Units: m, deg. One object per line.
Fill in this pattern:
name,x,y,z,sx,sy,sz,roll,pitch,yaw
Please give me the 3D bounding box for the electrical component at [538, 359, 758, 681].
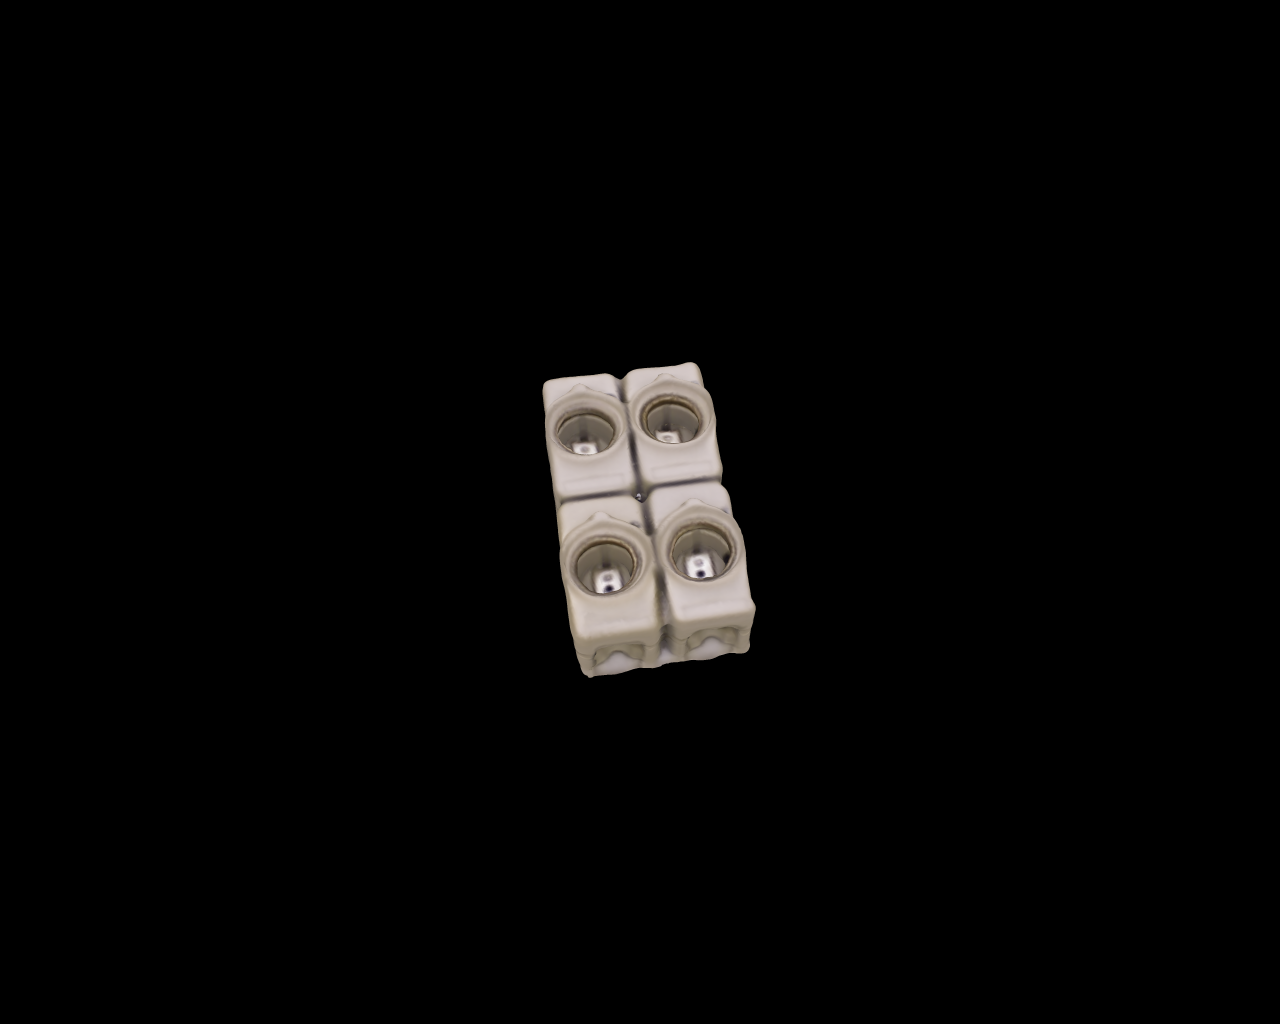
electrical component,0.001,-0.003,0.650,0.105,0.186,0.060,-7,-32,-5
